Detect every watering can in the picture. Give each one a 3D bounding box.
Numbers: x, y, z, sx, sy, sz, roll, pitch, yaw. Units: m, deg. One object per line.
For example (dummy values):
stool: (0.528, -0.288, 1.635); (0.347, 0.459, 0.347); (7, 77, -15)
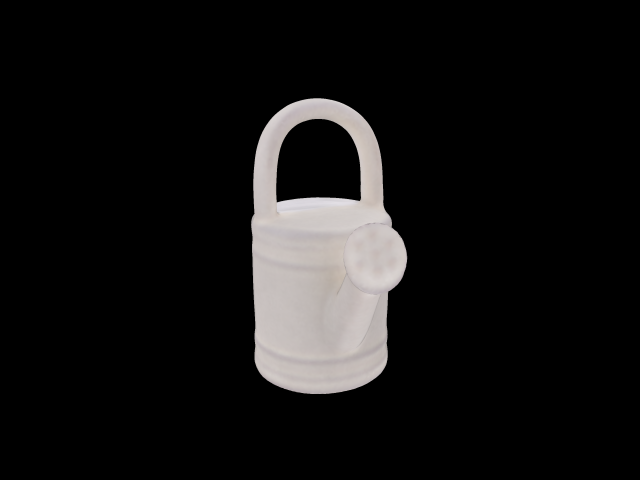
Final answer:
watering can: (0.006, 0.001, 0.401); (0.101, 0.194, 0.172); (-16, 23, -40)
